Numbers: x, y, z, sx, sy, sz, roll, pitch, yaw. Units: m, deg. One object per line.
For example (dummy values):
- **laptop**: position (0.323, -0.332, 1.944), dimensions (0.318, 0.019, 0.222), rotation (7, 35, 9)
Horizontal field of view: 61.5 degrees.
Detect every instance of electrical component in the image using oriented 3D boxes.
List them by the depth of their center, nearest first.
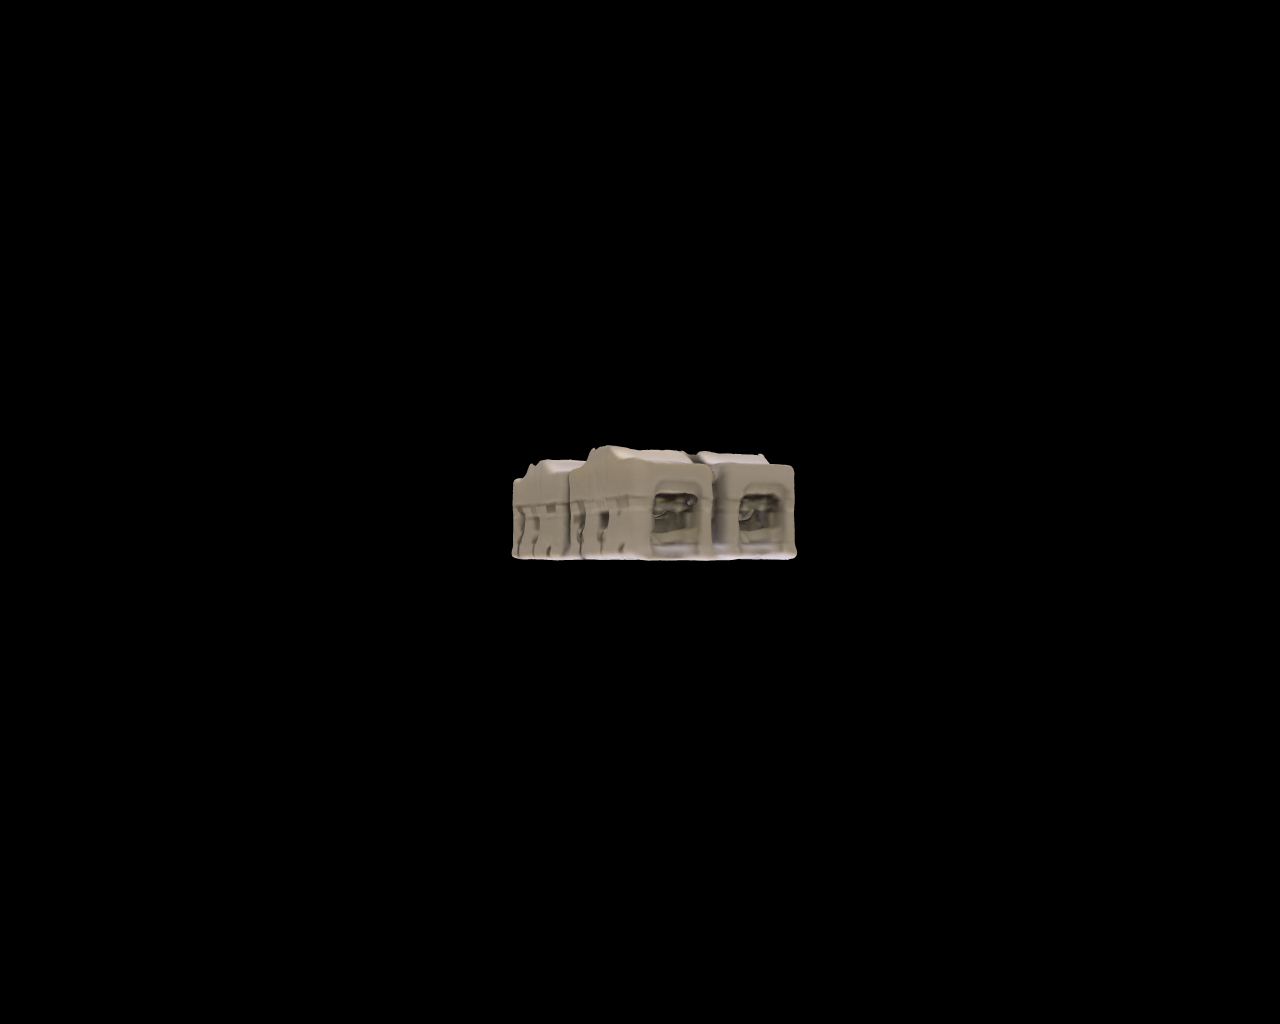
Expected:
- **electrical component**: position (0.001, -0.003, 0.650), dimensions (0.105, 0.060, 0.186), rotation (1, -2, -28)
